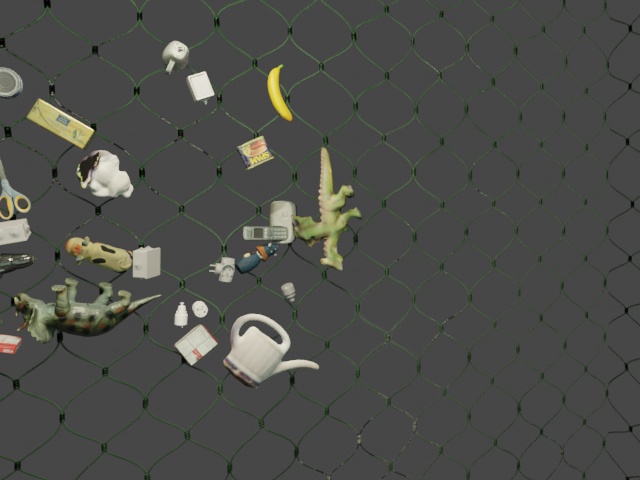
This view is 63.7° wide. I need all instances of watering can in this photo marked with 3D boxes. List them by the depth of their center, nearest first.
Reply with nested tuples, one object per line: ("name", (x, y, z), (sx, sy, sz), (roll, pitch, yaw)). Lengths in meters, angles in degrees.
("watering can", (-0.178, 0.407, 1.753), (0.345, 0.104, 0.226), (43, 79, -16))

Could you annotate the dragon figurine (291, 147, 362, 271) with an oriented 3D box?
("dragon figurine", (0.005, -0.089, 1.768), (0.246, 0.121, 0.407), (-31, 104, -34))

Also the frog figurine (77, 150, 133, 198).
("frog figurine", (-0.650, -0.196, 1.577), (0.158, 0.123, 0.138), (25, 73, -56))
